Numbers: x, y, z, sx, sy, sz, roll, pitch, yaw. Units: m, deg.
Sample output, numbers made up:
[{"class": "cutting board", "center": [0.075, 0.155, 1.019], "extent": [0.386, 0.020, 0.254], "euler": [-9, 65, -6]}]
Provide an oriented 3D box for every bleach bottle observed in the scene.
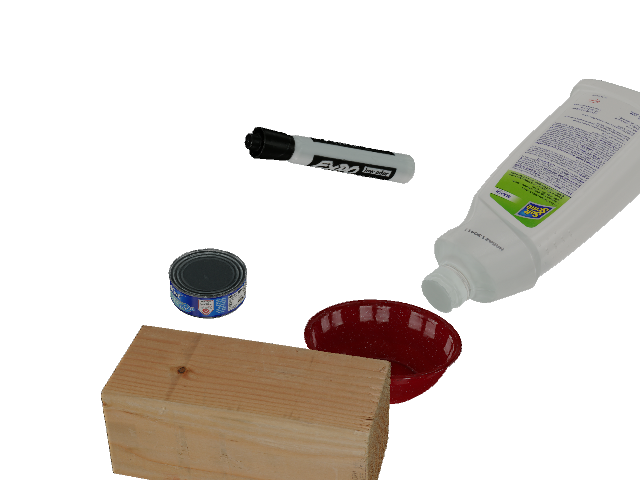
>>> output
[{"class": "bleach bottle", "center": [0.165, -0.031, 0.815], "extent": [0.250, 0.068, 0.103], "euler": [-37, 43, -27]}]

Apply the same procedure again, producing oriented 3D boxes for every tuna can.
[{"class": "tuna can", "center": [-0.124, 0.047, 1.180], "extent": [0.086, 0.034, 0.086], "euler": [2, 36, -2]}]

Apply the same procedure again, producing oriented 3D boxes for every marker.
[{"class": "marker", "center": [0.007, -0.052, 0.658], "extent": [0.120, 0.020, 0.020], "euler": [7, -4, -35]}]

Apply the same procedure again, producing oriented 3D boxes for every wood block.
[{"class": "wood block", "center": [-0.054, 0.139, 0.837], "extent": [0.206, 0.090, 0.090], "euler": [7, 35, 12]}]

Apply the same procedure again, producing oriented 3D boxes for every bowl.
[{"class": "bowl", "center": [0.063, 0.121, 1.101], "extent": [0.162, 0.055, 0.162], "euler": [2, 25, -1]}]
